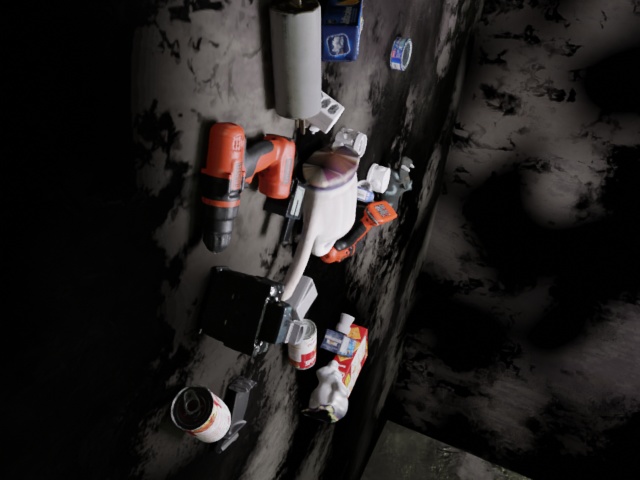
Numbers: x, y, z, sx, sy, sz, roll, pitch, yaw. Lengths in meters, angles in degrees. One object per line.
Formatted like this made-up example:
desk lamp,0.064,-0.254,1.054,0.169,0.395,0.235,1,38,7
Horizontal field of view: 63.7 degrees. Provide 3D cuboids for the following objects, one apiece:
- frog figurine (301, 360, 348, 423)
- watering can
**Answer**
frog figurine,0.028,0.441,1.507,0.135,0.122,0.163,-46,-163,46
watering can,0.003,-0.052,1.036,0.355,0.104,0.219,-54,152,-46
